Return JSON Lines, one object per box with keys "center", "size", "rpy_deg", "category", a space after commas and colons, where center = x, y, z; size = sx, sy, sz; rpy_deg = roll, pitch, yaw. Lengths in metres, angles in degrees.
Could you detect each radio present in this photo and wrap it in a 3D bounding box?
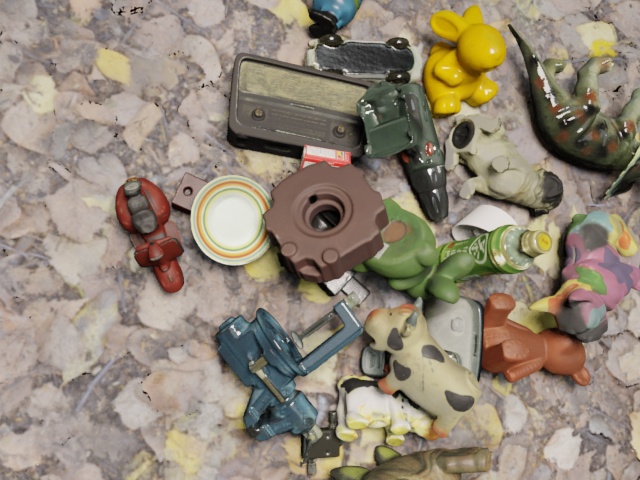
{"center": [-0.033, -0.200, 0.856], "size": [0.230, 0.073, 0.131], "rpy_deg": [9, 81, -9], "category": "radio"}

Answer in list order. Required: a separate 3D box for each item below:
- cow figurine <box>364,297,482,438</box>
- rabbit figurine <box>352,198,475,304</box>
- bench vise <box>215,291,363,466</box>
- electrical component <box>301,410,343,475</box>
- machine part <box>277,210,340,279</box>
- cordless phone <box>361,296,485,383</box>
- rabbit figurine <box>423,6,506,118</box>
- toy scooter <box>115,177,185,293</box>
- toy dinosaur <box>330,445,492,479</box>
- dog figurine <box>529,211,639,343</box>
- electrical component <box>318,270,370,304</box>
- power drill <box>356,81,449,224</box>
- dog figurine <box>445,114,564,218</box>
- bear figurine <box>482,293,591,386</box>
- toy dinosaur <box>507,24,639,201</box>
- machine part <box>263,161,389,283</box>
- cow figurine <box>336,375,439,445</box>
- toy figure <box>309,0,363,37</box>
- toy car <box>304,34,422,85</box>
{"center": [0.144, 0.171, 0.768], "size": [0.195, 0.085, 0.127], "rpy_deg": [40, 114, 6], "category": "cow figurine"}
{"center": [0.151, 0.033, 0.815], "size": [0.121, 0.159, 0.170], "rpy_deg": [-61, 140, -17], "category": "rabbit figurine"}
{"center": [-0.026, 0.173, 0.781], "size": [0.240, 0.129, 0.223], "rpy_deg": [-38, 80, 0], "category": "bench vise"}
{"center": [0.003, 0.310, 0.824], "size": [0.063, 0.021, 0.094], "rpy_deg": [2, 82, -11], "category": "electrical component"}
{"center": [-0.002, -0.002, 0.810], "size": [0.139, 0.039, 0.084], "rpy_deg": [-44, 88, -14], "category": "machine part"}
{"center": [0.159, 0.155, 0.848], "size": [0.184, 0.088, 0.146], "rpy_deg": [4, 87, 3], "category": "cordless phone"}
{"center": [0.245, -0.299, 0.874], "size": [0.122, 0.173, 0.162], "rpy_deg": [-11, 89, -8], "category": "rabbit figurine"}
{"center": [-0.240, -0.013, 0.760], "size": [0.075, 0.135, 0.184], "rpy_deg": [-22, 86, -11], "category": "toy scooter"}
{"center": [0.092, 0.364, 0.726], "size": [0.471, 0.199, 0.105], "rpy_deg": [-5, 83, -44], "category": "toy dinosaur"}
{"center": [0.417, 0.056, 0.855], "size": [0.219, 0.108, 0.191], "rpy_deg": [-12, 82, -38], "category": "dog figurine"}
{"center": [0.031, 0.055, 0.850], "size": [0.075, 0.048, 0.119], "rpy_deg": [-44, 91, -13], "category": "electrical component"}
{"center": [0.141, -0.145, 0.830], "size": [0.207, 0.086, 0.232], "rpy_deg": [4, 73, -56], "category": "power drill"}
{"center": [0.320, -0.131, 0.919], "size": [0.190, 0.121, 0.172], "rpy_deg": [9, 65, -34], "category": "dog figurine"}
{"center": [0.351, 0.167, 0.860], "size": [0.196, 0.131, 0.120], "rpy_deg": [5, 54, -4], "category": "bear figurine"}
{"center": [0.464, -0.200, 0.939], "size": [0.405, 0.131, 0.192], "rpy_deg": [27, 78, -1], "category": "toy dinosaur"}
{"center": [0.007, -0.031, 0.761], "size": [0.179, 0.056, 0.179], "rpy_deg": [-5, 60, 8], "category": "machine part"}
{"center": [0.109, 0.259, 0.827], "size": [0.167, 0.068, 0.098], "rpy_deg": [9, 44, -12], "category": "cow figurine"}
{"center": [0.043, -0.419, 0.897], "size": [0.089, 0.082, 0.180], "rpy_deg": [27, 74, -18], "category": "toy figure"}
{"center": [0.073, -0.297, 0.900], "size": [0.202, 0.056, 0.073], "rpy_deg": [-1, 89, -10], "category": "toy car"}
